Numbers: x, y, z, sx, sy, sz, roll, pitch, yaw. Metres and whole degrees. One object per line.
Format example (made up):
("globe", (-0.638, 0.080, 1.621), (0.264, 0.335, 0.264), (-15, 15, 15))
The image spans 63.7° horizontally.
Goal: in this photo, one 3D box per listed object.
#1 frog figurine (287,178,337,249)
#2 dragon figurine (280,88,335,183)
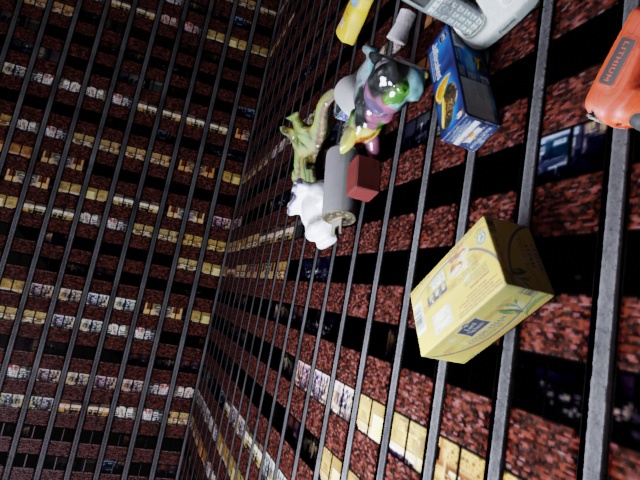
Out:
("frog figurine", (0.004, -0.062, 1.229), (0.161, 0.123, 0.135), (47, 121, 25))
("dragon figurine", (-0.016, -0.239, 1.409), (0.408, 0.122, 0.243), (164, 97, -73))
